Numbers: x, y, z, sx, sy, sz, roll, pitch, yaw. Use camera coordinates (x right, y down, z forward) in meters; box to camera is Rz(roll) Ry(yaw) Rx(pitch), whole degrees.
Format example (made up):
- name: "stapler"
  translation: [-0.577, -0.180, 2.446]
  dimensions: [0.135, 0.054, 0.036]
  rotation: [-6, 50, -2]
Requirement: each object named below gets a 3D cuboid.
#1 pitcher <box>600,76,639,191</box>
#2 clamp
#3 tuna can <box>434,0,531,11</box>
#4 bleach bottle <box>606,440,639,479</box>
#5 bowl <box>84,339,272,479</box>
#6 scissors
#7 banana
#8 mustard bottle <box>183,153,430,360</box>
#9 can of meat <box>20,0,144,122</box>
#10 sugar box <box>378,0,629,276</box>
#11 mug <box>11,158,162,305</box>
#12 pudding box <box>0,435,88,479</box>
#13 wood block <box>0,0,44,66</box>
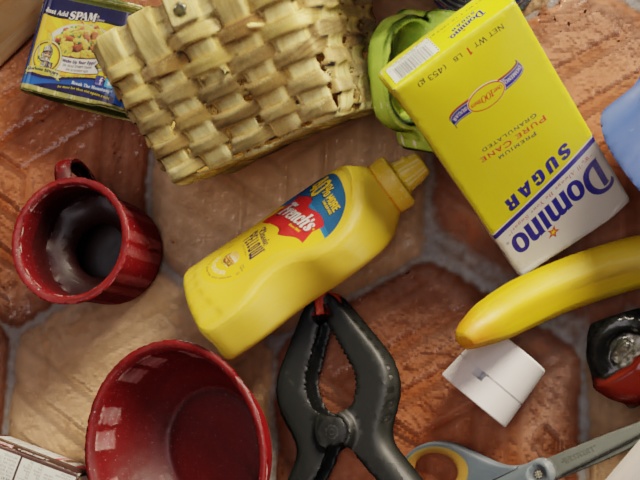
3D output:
- name: "pitcher"
  translation: [0.295, -0.101, 0.612]
  dimensions: [0.149, 0.144, 0.243]
  rotation: [45, 124, 6]
- name: "clamp"
  translation: [0.026, 0.139, 0.748]
  dimensions: [0.165, 0.036, 0.210]
  rotation: [-6, 78, 25]
- name: "tuna can"
  translation: [0.118, -0.201, 0.779]
  dimensions: [0.086, 0.033, 0.086]
  rotation: [-2, 81, 15]
- name: "bleach bottle"
  translation: [0.202, 0.197, 0.649]
  dimensions: [0.103, 0.068, 0.251]
  rotation: [39, 117, 19]
- name: "bowl"
  translation: [-0.090, 0.151, 0.762]
  dimensions: [0.162, 0.055, 0.162]
  rotation: [-2, 86, 31]
- name: "scissors"
  translation: [0.130, 0.144, 0.711]
  dimensions: [0.202, 0.016, 0.096]
  rotation: [-46, 64, 20]
- name: "banana"
  translation: [0.178, 0.027, 0.706]
  dimensions: [0.198, 0.069, 0.037]
  rotation: [-18, 94, -2]
- name: "mustard bottle"
  translation: [-0.005, 0.001, 0.756]
  dimensions: [0.191, 0.096, 0.058]
  rotation: [-35, 117, 6]
- name: "can of meat"
  translation: [-0.178, -0.145, 0.840]
  dimensions: [0.102, 0.057, 0.084]
  rotation: [15, 88, 17]
- name: "sugar box"
  translation: [0.123, -0.066, 0.697]
  dimensions: [0.093, 0.048, 0.176]
  rotation: [-35, 118, 8]
- name: "mug"
  translation: [-0.173, -0.005, 0.805]
  dimensions: [0.093, 0.081, 0.117]
  rotation: [-21, 77, 11]
- name: "pudding box"
  translation: [-0.227, 0.215, 0.811]
  dimensions: [0.090, 0.039, 0.113]
  rotation: [16, 88, 16]
- name: "wood block"
  translation: [-0.263, -0.219, 0.857]
  dimensions: [0.206, 0.090, 0.091]
  rotation: [-43, 74, 5]
